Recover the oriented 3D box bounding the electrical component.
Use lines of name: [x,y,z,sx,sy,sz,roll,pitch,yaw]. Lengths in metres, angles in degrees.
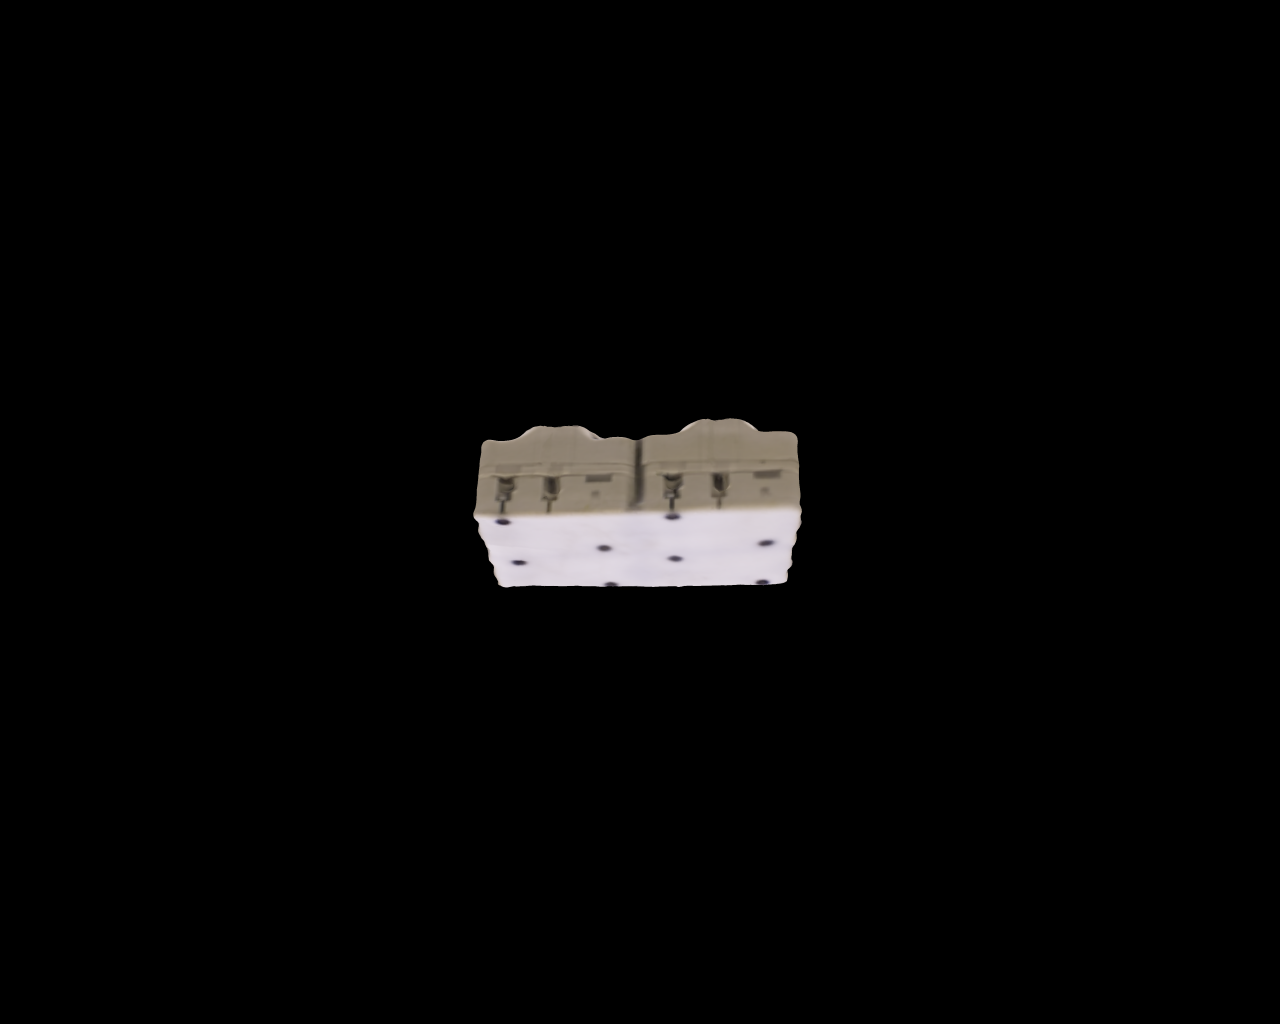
electrical component: [0.001,-0.003,0.650,0.186,0.060,0.105,-1,-28,2]
